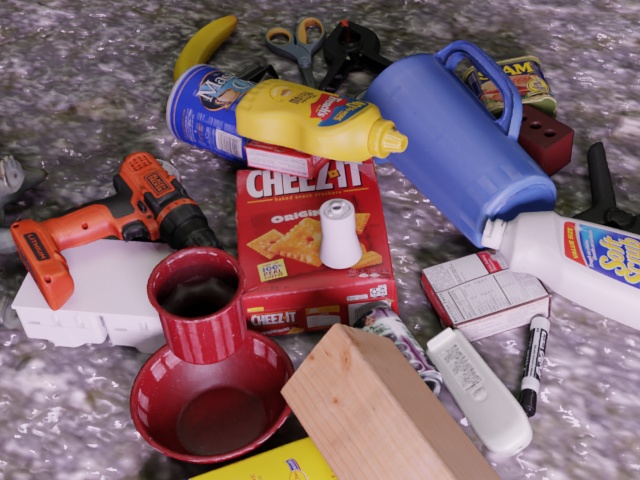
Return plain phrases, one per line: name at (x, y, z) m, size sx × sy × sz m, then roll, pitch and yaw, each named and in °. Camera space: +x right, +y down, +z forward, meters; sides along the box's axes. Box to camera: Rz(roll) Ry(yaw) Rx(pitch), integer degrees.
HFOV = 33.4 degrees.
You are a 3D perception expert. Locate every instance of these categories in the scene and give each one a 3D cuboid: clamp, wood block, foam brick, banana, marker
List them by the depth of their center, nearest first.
wood block at (0.065, 0.180, 0.936) m, size 0.090 × 0.090 × 0.206 m, roll -52°, pitch 50°, yaw 16°
marker at (0.210, 0.126, 1.052) m, size 0.020 × 0.020 × 0.121 m, roll 7°, pitch 46°, yaw 15°
clamp at (0.321, -0.022, 1.174) m, size 0.165 × 0.036 × 0.209 m, roll 35°, pitch 61°, yaw 30°
foam brick at (0.256, -0.117, 1.272) m, size 0.053 × 0.051 × 0.078 m, roll -34°, pitch 50°, yaw -25°
clamp at (0.056, -0.246, 1.441) m, size 0.120 × 0.039 × 0.171 m, roll -3°, pitch 44°, yaw 4°
banana at (-0.163, -0.250, 1.477) m, size 0.069 × 0.037 × 0.197 m, roll 3°, pitch 44°, yaw 7°

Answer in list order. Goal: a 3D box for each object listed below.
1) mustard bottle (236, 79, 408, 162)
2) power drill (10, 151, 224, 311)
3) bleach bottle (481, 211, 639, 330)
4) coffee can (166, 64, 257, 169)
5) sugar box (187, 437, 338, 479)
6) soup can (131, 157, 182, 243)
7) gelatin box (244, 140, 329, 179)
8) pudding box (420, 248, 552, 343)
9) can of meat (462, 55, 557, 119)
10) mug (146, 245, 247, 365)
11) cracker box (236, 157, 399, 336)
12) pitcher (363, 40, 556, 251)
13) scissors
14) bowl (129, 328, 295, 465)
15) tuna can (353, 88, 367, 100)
mustard bottle at (0.009, -0.126, 1.165) m, size 0.192 × 0.058 × 0.096 m, roll 18°, pitch 35°, yaw 29°
power drill at (-0.214, 0.000, 1.125) m, size 0.187 × 0.057 × 0.185 m, roll -27°, pitch 52°, yaw -21°
bleach bottle at (0.284, 0.034, 1.072) m, size 0.251 × 0.068 × 0.102 m, roll 17°, pitch 54°, yaw 12°
coffee can at (-0.105, -0.149, 1.318) m, size 0.140 × 0.103 × 0.102 m, roll 23°, pitch 52°, yaw 28°
sugar box at (-0.061, 0.243, 0.951) m, size 0.176 × 0.048 × 0.093 m, roll -17°, pitch 44°, yaw -11°
soup can at (-0.195, -0.039, 1.244) m, size 0.068 × 0.068 × 0.102 m, roll -7°, pitch 43°, yaw 0°
gelatin box at (-0.030, -0.106, 1.221) m, size 0.089 × 0.030 × 0.073 m, roll 13°, pitch 39°, yaw 28°
pudding box at (0.172, 0.056, 1.116) m, size 0.113 × 0.039 × 0.090 m, roll -17°, pitch 45°, yaw -8°
can of meat at (0.238, -0.178, 1.335) m, size 0.102 × 0.057 × 0.084 m, roll -10°, pitch 47°, yaw -2°
mug at (-0.117, 0.058, 1.036) m, size 0.093 × 0.081 × 0.117 m, roll -11°, pitch 48°, yaw -6°
cracker box at (-0.008, 0.001, 1.172) m, size 0.164 × 0.072 × 0.213 m, roll -6°, pitch 43°, yaw 1°
pitcher at (0.163, -0.105, 1.211) m, size 0.144 × 0.149 × 0.243 m, roll -23°, pitch 49°, yaw -17°
scissors at (-0.039, -0.246, 1.471) m, size 0.096 × 0.016 × 0.201 m, roll 1°, pitch 45°, yaw 11°
bowl at (-0.100, 0.160, 1.033) m, size 0.162 × 0.055 × 0.162 m, roll -4°, pitch 44°, yaw 4°
tuna can at (0.080, -0.160, 1.353) m, size 0.086 × 0.034 × 0.086 m, roll -4°, pitch 44°, yaw 4°
